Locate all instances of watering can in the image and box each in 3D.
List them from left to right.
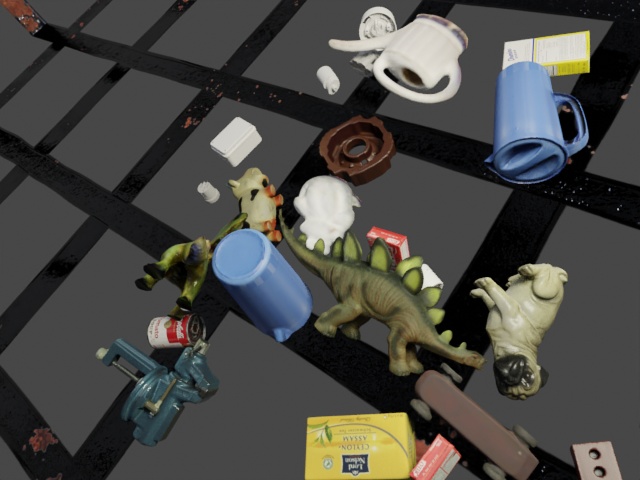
[{"bbox_3d":[0.207,-0.468,1.265,0.351,0.102,0.226,38,79,20],"label":"watering can"}]

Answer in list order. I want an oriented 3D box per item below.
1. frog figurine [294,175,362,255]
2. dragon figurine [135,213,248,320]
[{"bbox_3d":[0.003,-0.055,1.089,0.138,0.120,0.162,24,58,14],"label":"frog figurine"},{"bbox_3d":[-0.232,0.019,1.034,0.403,0.121,0.248,-37,14,50],"label":"dragon figurine"}]
